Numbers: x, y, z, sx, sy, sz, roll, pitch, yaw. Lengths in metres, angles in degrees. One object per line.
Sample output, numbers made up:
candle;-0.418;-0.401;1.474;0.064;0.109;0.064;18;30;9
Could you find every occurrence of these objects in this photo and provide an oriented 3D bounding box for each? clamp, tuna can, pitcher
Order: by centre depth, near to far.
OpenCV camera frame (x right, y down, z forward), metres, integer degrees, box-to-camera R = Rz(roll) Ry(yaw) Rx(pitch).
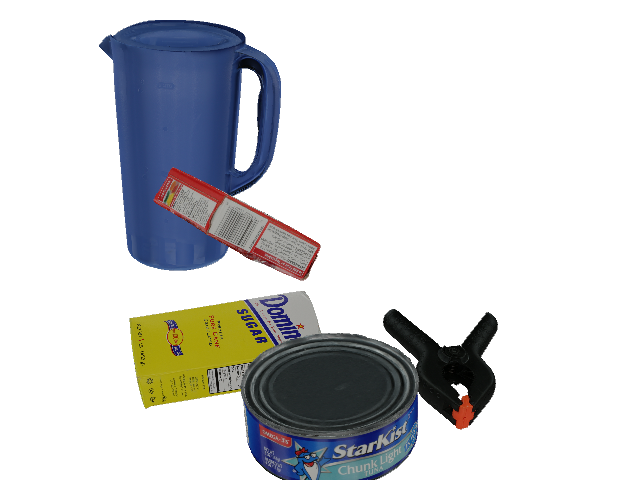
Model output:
tuna can;0.005;0.081;0.518;0.086;0.034;0.086;-2;26;1
clamp;0.139;0.121;1.069;0.120;0.039;0.171;-8;35;-9
pitcher;-0.135;-0.095;1.086;0.144;0.243;0.149;-11;27;-28

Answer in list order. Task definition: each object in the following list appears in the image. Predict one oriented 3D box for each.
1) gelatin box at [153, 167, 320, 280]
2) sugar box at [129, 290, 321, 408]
gelatin box;-0.054;-0.010;0.697;0.089;0.030;0.073;28;0;-40
sugar box;-0.088;0.100;1.010;0.176;0.048;0.093;-11;36;-8
